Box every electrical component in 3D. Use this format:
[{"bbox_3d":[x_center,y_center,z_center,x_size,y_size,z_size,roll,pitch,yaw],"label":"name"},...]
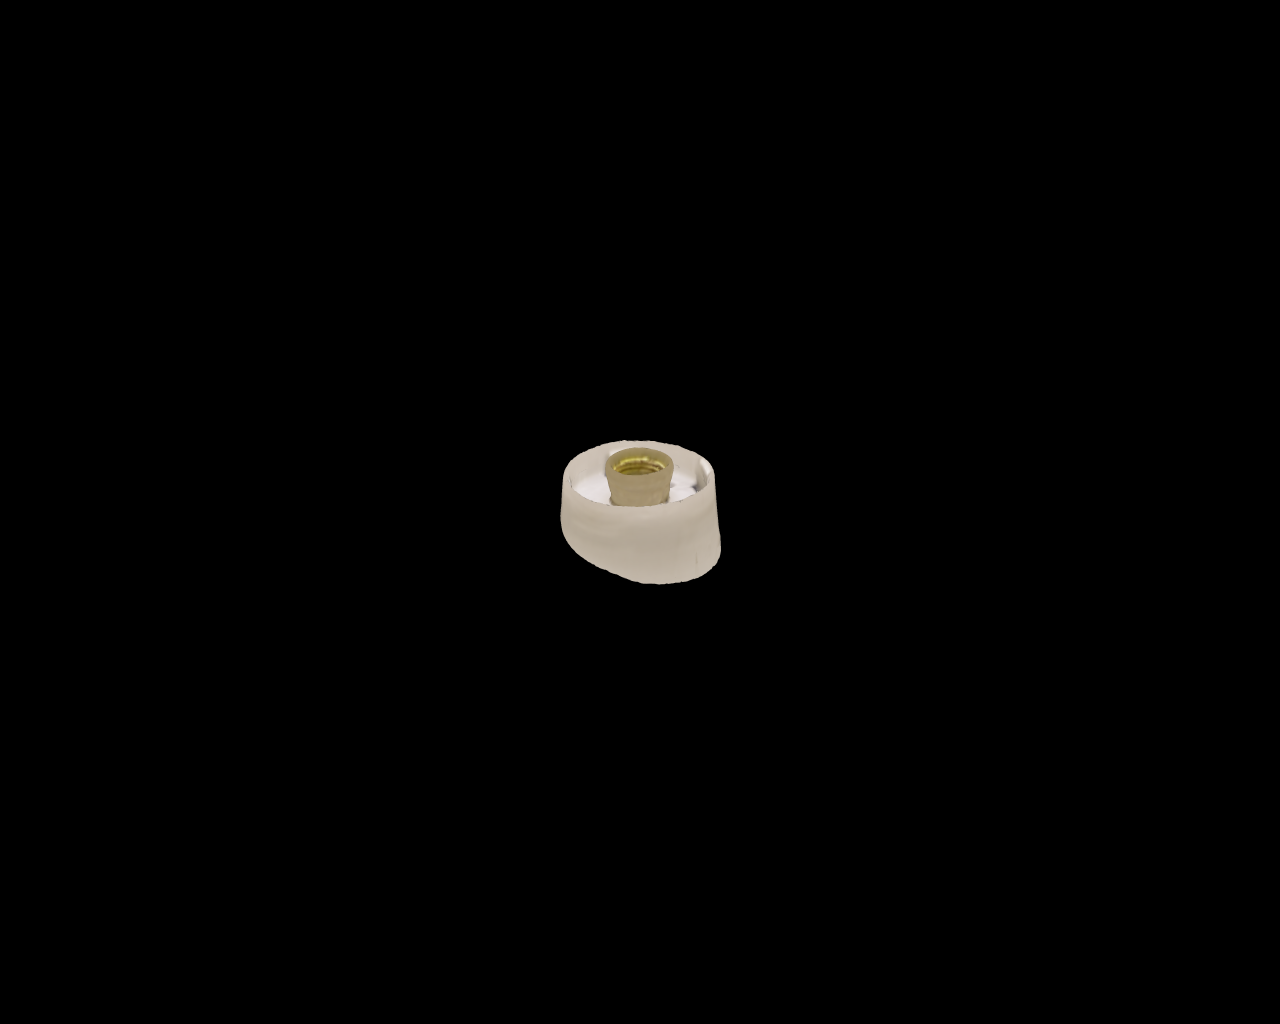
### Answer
[{"bbox_3d":[0.001,-0.003,0.650,0.099,0.064,0.099,0,29,0],"label":"electrical component"}]
